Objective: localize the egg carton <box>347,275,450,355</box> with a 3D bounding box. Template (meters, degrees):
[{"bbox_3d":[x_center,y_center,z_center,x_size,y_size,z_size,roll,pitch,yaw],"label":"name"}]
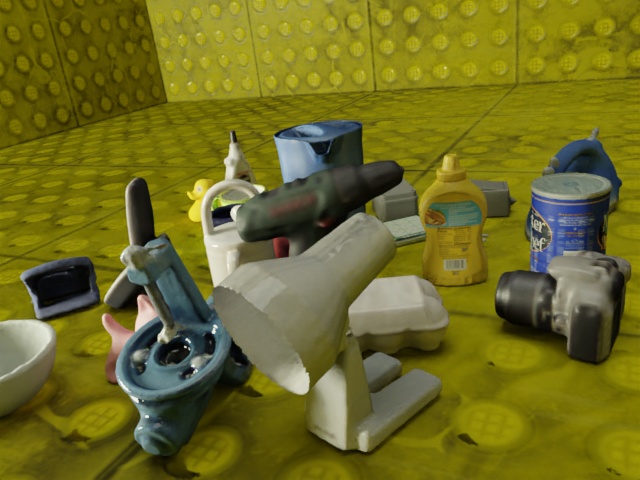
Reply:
[{"bbox_3d":[0.083,0.095,0.721,0.150,0.069,0.107,-6,22,2],"label":"egg carton"}]

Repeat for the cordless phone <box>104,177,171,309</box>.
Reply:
[{"bbox_3d":[-0.297,0.003,0.912,0.094,0.185,0.147,-5,22,5],"label":"cordless phone"}]

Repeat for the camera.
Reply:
[{"bbox_3d":[0.293,0.061,0.696,0.136,0.101,0.143,8,26,34],"label":"camera"}]

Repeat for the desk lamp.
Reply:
[{"bbox_3d":[0.013,0.092,0.555,0.204,0.214,0.117,-25,28,-37],"label":"desk lamp"}]

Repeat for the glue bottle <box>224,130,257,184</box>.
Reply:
[{"bbox_3d":[-0.188,-0.166,1.317,0.037,0.173,0.078,15,31,43],"label":"glue bottle"}]

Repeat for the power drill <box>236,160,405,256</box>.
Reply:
[{"bbox_3d":[0.007,0.003,0.786,0.229,0.209,0.075,-7,22,0],"label":"power drill"}]

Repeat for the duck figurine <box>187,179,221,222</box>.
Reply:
[{"bbox_3d":[-0.246,-0.095,1.276,0.105,0.086,0.077,-16,23,-20],"label":"duck figurine"}]

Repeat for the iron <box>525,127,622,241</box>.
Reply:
[{"bbox_3d":[0.437,-0.105,1.011,0.259,0.141,0.118,-25,28,-38],"label":"iron"}]

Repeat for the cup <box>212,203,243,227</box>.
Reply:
[{"bbox_3d":[-0.144,-0.013,1.028,0.091,0.095,0.118,7,26,31],"label":"cup"}]

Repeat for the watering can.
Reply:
[{"bbox_3d":[-0.121,0.002,0.848,0.101,0.194,0.172,-16,23,-20],"label":"watering can"}]

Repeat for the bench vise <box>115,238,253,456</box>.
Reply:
[{"bbox_3d":[-0.151,0.085,0.616,0.121,0.220,0.207,-6,22,3],"label":"bench vise"}]

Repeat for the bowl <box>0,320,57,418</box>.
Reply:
[{"bbox_3d":[-0.393,0.167,0.685,0.167,0.075,0.167,-6,22,3],"label":"bowl"}]

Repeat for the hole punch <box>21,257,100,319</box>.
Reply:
[{"bbox_3d":[-0.421,0.064,0.928,0.109,0.091,0.100,-16,23,-21],"label":"hole punch"}]

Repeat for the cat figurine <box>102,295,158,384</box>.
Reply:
[{"bbox_3d":[-0.209,0.114,0.700,0.127,0.118,0.067,0,23,17],"label":"cat figurine"}]

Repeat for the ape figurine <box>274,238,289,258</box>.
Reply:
[{"bbox_3d":[-0.076,0.002,0.973,0.077,0.092,0.076,5,25,27],"label":"ape figurine"}]
